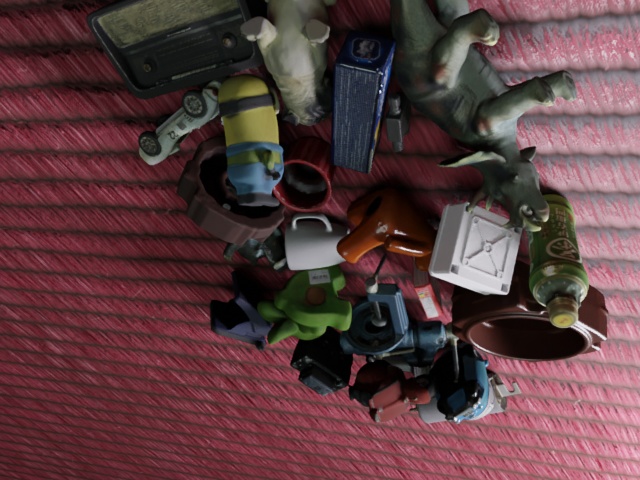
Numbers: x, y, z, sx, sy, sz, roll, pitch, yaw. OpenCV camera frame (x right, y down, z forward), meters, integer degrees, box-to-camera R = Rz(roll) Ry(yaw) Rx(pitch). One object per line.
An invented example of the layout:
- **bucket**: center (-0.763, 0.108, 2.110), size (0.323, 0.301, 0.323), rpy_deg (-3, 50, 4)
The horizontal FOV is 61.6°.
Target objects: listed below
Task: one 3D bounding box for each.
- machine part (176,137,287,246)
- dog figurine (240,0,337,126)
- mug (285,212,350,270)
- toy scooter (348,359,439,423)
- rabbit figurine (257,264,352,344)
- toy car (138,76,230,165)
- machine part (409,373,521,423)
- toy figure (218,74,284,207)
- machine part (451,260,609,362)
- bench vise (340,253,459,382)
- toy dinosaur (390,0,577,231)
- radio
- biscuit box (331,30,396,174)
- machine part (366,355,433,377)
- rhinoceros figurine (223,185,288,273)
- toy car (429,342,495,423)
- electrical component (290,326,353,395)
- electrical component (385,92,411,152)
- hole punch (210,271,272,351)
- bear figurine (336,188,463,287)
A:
- **machine part**: center (-0.130, -0.074, 0.824), size (0.179, 0.179, 0.056), rpy_deg (31, 133, -10)
- **dog figurine**: center (-0.021, -0.259, 0.694), size (0.121, 0.172, 0.190), rpy_deg (17, 167, 11)
- **mug**: center (-0.002, -0.003, 0.909), size (0.107, 0.081, 0.109), rpy_deg (-2, 124, 5)
- **toy scooter**: center (0.114, 0.282, 0.990), size (0.184, 0.135, 0.075), rpy_deg (-2, 110, 52)
- **rabbit figurine**: center (-0.025, 0.139, 0.969), size (0.159, 0.121, 0.170), rpy_deg (-14, 150, -14)
- **toy car**: center (-0.205, -0.182, 0.815), size (0.202, 0.073, 0.056), rpy_deg (-28, 114, 34)
- **machine part**: center (0.285, 0.322, 1.091), size (0.243, 0.079, 0.079), rpy_deg (-21, 121, 30)
- **toy figure**: center (-0.093, -0.136, 0.738), size (0.082, 0.089, 0.180), rpy_deg (-2, 88, 12)
- **machine part**: center (0.328, 0.122, 0.858), size (0.201, 0.087, 0.201), rpy_deg (26, 148, -24)
- **bench vise**: center (0.134, 0.147, 0.958), size (0.224, 0.129, 0.240), rpy_deg (2, 139, 21)
- **toy dinosaur**: center (0.167, -0.196, 0.665), size (0.404, 0.131, 0.192), rpy_deg (47, 136, -11)
- **radio**: center (-0.180, -0.280, 0.724), size (0.230, 0.073, 0.130), rpy_deg (-7, 126, 23)
- **biscuit box**: center (0.053, -0.174, 0.710), size (0.063, 0.059, 0.202), rpy_deg (17, 153, 8)
- **machine part**: center (0.162, 0.246, 1.092), size (0.139, 0.039, 0.084), rpy_deg (2, 135, 14)
- **rhinoceros figurine**: center (-0.124, -0.017, 0.938), size (0.112, 0.073, 0.190), rpy_deg (-29, 115, 23)
- **toy car**: center (0.274, 0.273, 0.993), size (0.103, 0.162, 0.109), rpy_deg (39, 114, -16)
- **electrical component**: center (0.007, 0.237, 1.067), size (0.115, 0.134, 0.058), rpy_deg (35, 131, -16)
- **electrical component**: center (0.107, -0.168, 0.727), size (0.021, 0.063, 0.093), rpy_deg (9, 146, 21)
- **hole punch**: center (-0.141, 0.131, 1.033), size (0.115, 0.142, 0.092), rpy_deg (24, 105, -24)
- **bear figurine**: center (0.144, 0.005, 0.843), size (0.195, 0.120, 0.132), rpy_deg (33, 138, -21)
